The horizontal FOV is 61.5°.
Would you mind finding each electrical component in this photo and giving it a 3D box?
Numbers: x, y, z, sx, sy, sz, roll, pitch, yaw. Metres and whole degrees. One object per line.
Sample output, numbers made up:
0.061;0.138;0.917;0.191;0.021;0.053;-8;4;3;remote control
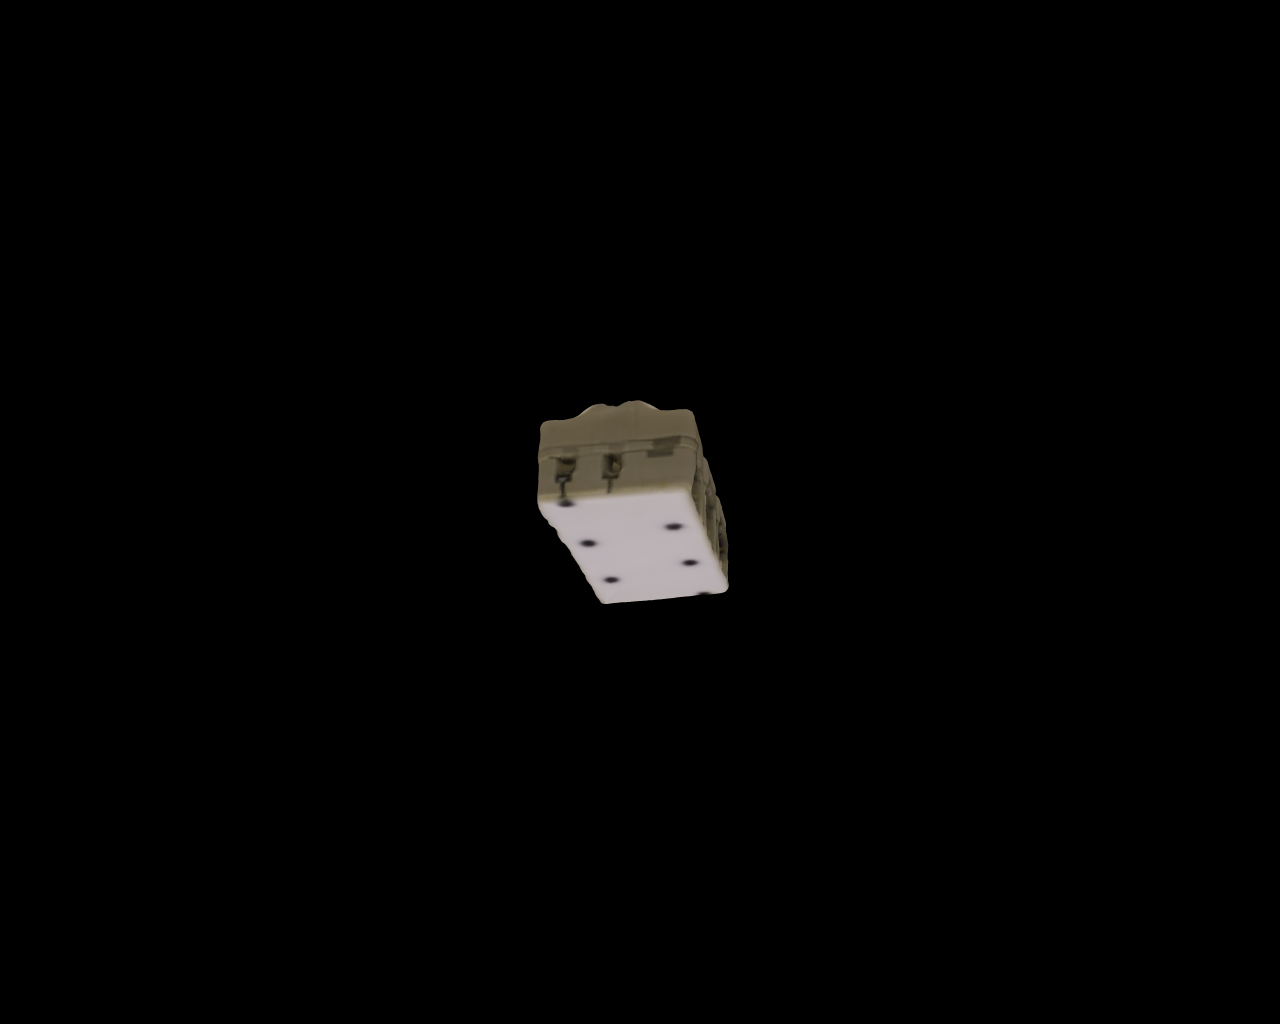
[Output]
0.001;-0.003;0.650;0.089;0.062;0.150;-5;-28;10;electrical component
